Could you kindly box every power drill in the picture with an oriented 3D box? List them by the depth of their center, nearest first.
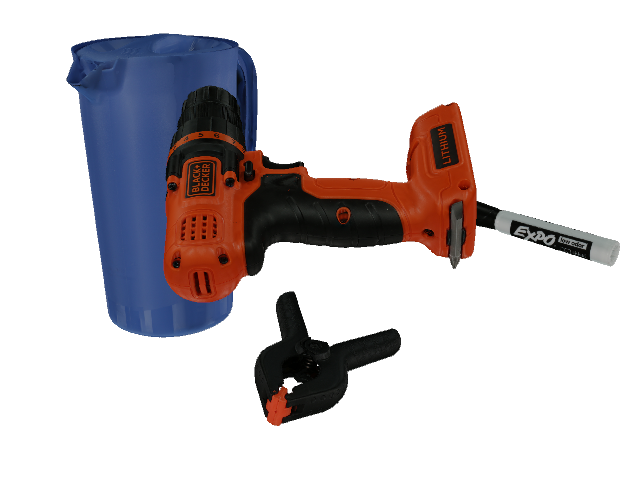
[{"bbox_3d":[-0.003,-0.041,0.662,0.187,0.057,0.184,-5,44,2],"label":"power drill"}]

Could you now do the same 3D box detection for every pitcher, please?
[{"bbox_3d":[-0.124,-0.051,0.898,0.149,0.243,0.145,-2,18,-5],"label":"pitcher"}]

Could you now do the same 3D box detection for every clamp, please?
[{"bbox_3d":[-0.015,0.098,0.923,0.120,0.039,0.171,18,26,23],"label":"clamp"}]

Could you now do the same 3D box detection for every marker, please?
[{"bbox_3d":[0.162,-0.007,0.794,0.121,0.020,0.020,19,10,32],"label":"marker"}]
